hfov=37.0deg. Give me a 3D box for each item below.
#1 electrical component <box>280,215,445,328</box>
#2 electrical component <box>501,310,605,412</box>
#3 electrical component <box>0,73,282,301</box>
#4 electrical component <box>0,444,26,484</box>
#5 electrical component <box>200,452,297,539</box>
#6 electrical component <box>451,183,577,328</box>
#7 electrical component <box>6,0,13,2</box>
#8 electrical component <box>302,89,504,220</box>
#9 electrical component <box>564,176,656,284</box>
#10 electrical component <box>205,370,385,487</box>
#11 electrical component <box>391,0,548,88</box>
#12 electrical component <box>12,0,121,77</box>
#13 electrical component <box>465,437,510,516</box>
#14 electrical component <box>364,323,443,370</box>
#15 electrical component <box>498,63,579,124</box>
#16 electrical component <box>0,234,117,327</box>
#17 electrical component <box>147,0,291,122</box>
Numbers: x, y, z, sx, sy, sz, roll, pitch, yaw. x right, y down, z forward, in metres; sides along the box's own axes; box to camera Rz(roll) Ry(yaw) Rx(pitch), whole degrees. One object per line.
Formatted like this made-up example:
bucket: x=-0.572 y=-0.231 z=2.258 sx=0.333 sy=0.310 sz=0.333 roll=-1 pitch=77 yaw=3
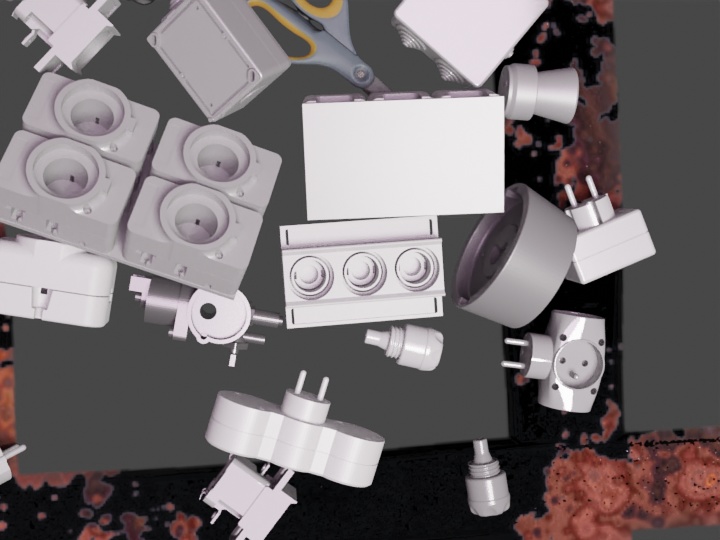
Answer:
electrical component: x=0.000 y=0.000 z=0.843 sx=0.121 sy=0.063 sz=0.078 roll=-4 pitch=95 yaw=-6
electrical component: x=0.155 y=0.071 z=0.876 sx=0.079 sy=0.044 sz=0.077 roll=8 pitch=94 yaw=-7
electrical component: x=-0.162 y=-0.064 z=0.798 sx=0.186 sy=0.060 sz=0.105 roll=19 pitch=61 yaw=-8
electrical component: x=-0.294 y=0.153 z=0.826 sx=0.077 sy=0.066 sz=0.047 roll=-27 pitch=98 yaw=-33
electrical component: x=-0.089 y=0.180 z=0.859 sx=0.064 sy=0.042 sz=0.081 roll=37 pitch=89 yaw=-6
electrical component: x=0.125 y=-0.006 z=0.838 sx=0.060 sy=0.108 sz=0.108 roll=27 pitch=91 yaw=-14
electrical component: x=-0.289 y=-0.214 z=0.792 sx=0.057 sy=0.078 sz=0.058 roll=-42 pitch=103 yaw=-21
electrical component: x=0.032 y=-0.090 z=0.831 sx=0.150 sy=0.061 sz=0.089 roll=-2 pitch=105 yaw=-2
electrical component: x=0.189 y=-0.037 z=0.870 sx=0.066 sy=0.047 sz=0.076 roll=-23 pitch=96 yaw=-4
electrical component: x=-0.046 y=0.117 z=0.853 sx=0.138 sy=0.052 sz=0.073 roll=17 pitch=92 yaw=-8
electrical component: x=0.083 y=-0.202 z=0.844 sx=0.100 sy=0.048 sz=0.099 roll=40 pitch=89 yaw=-8
electrical component: x=-0.223 y=-0.187 z=0.814 sx=0.064 sy=0.042 sz=0.081 roll=44 pitch=88 yaw=-6
electrical component: x=0.103 y=0.169 z=0.883 sx=0.035 sy=0.035 sz=0.061 roll=-9 pitch=93 yaw=-6
electrical component: x=0.034 y=0.059 z=0.867 sx=0.061 sy=0.035 sz=0.035 roll=13 pitch=93 yaw=-5
electrical component: x=0.141 y=-0.141 z=0.857 sx=0.055 sy=0.045 sz=0.045 roll=3 pitch=94 yaw=-6
electrical component: x=-0.237 y=0.006 z=0.822 sx=0.095 sy=0.054 sz=0.059 roll=9 pitch=93 yaw=-7
electrical component: x=-0.108 y=-0.171 z=0.812 sx=0.062 sy=0.061 sz=0.096 roll=-35 pitch=95 yaw=32
